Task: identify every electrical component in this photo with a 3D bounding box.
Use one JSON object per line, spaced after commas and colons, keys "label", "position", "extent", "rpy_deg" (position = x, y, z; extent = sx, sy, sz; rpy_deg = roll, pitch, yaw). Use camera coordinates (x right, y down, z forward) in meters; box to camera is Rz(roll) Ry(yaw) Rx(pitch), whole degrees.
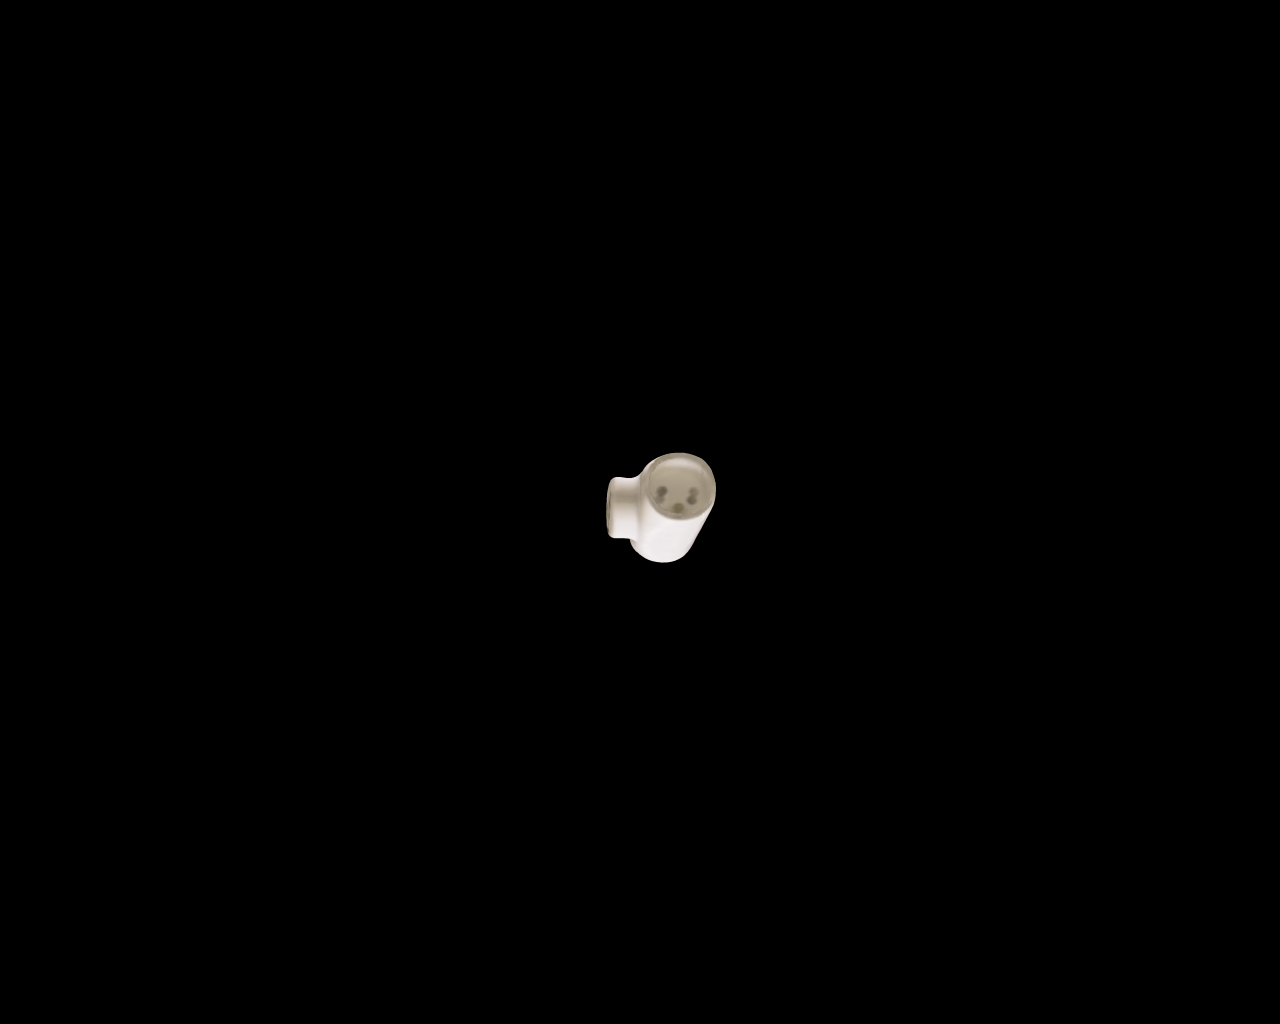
{"label": "electrical component", "position": [0.001, -0.003, 0.650], "extent": [0.079, 0.044, 0.077], "rpy_deg": [3, -22, -7]}
